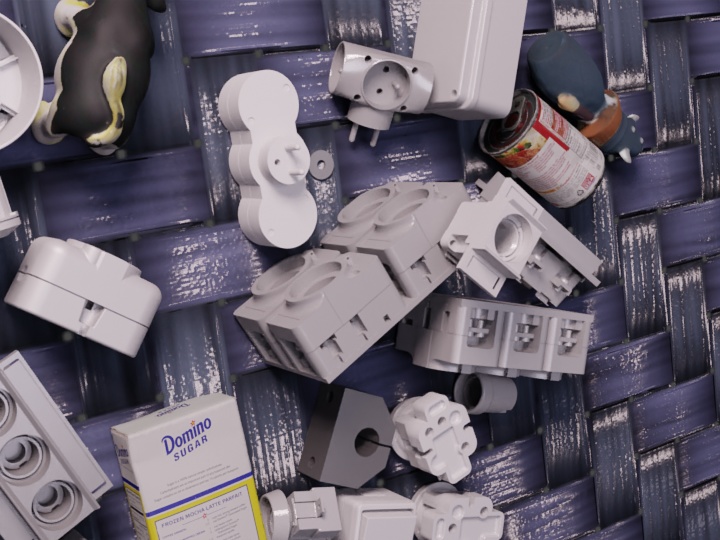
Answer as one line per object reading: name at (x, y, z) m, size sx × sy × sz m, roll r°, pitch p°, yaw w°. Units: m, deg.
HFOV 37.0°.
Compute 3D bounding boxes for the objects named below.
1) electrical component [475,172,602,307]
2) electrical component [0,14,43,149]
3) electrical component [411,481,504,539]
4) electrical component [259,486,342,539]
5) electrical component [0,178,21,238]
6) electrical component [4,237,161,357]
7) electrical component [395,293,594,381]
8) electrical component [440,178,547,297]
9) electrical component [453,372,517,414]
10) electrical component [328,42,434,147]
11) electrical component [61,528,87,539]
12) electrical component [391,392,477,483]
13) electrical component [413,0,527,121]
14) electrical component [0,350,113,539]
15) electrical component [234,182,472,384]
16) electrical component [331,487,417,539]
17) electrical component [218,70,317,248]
electrical component at (0.153, -0.024, 0.976) m, size 0.121 × 0.078 × 0.063 m, roll 37°, pitch 97°, yaw -29°
electrical component at (-0.266, -0.123, 0.704) m, size 0.099 × 0.064 × 0.099 m, roll -3°, pitch 96°, yaw -32°
electrical component at (0.080, 0.221, 0.958) m, size 0.078 × 0.057 × 0.058 m, roll 6°, pitch 91°, yaw -33°
electrical component at (-0.051, 0.202, 0.876) m, size 0.055 × 0.066 × 0.048 m, roll 3°, pitch 58°, yaw -25°
electrical component at (-0.268, -0.038, 0.702) m, size 0.080 × 0.080 × 0.051 m, roll -21°, pitch 100°, yaw -29°
electrical component at (-0.195, 0.016, 0.768) m, size 0.095 × 0.054 × 0.059 m, roll 29°, pitch 79°, yaw -31°
electrical component at (0.117, 0.059, 0.947) m, size 0.150 × 0.089 × 0.061 m, roll 8°, pitch 90°, yaw -32°
electrical component at (0.099, -0.025, 0.816) m, size 0.042 × 0.064 × 0.081 m, roll 38°, pitch 74°, yaw -28°
electrical component at (0.115, 0.112, 0.981) m, size 0.046 × 0.040 × 0.040 m, roll 10°, pitch 89°, yaw -37°
electrical component at (0.012, -0.140, 0.886) m, size 0.077 × 0.044 × 0.079 m, roll 11°, pitch 111°, yaw -16°
electrical component at (-0.197, 0.245, 0.787) m, size 0.059 × 0.054 × 0.095 m, roll -45°, pitch 116°, yaw -21°
electrical component at (0.060, 0.142, 0.938) m, size 0.058 × 0.057 × 0.078 m, roll -29°, pitch 109°, yaw -27°
electrical component at (0.089, -0.187, 0.914) m, size 0.057 × 0.078 × 0.113 m, roll 9°, pitch 90°, yaw -36°
electrical component at (-0.240, 0.125, 0.743) m, size 0.079 × 0.063 × 0.121 m, roll -38°, pitch 113°, yaw -24°
electrical component at (0.000, 0.000, 0.858) m, size 0.186 × 0.105 × 0.060 m, roll -41°, pitch 114°, yaw -23°
electrical component at (0.006, 0.238, 0.911) m, size 0.062 × 0.061 × 0.096 m, roll 7°, pitch 91°, yaw -33°
electrical component at (-0.063, -0.085, 0.829) m, size 0.052 × 0.074 × 0.138 m, roll -16°, pitch 103°, yaw -30°
